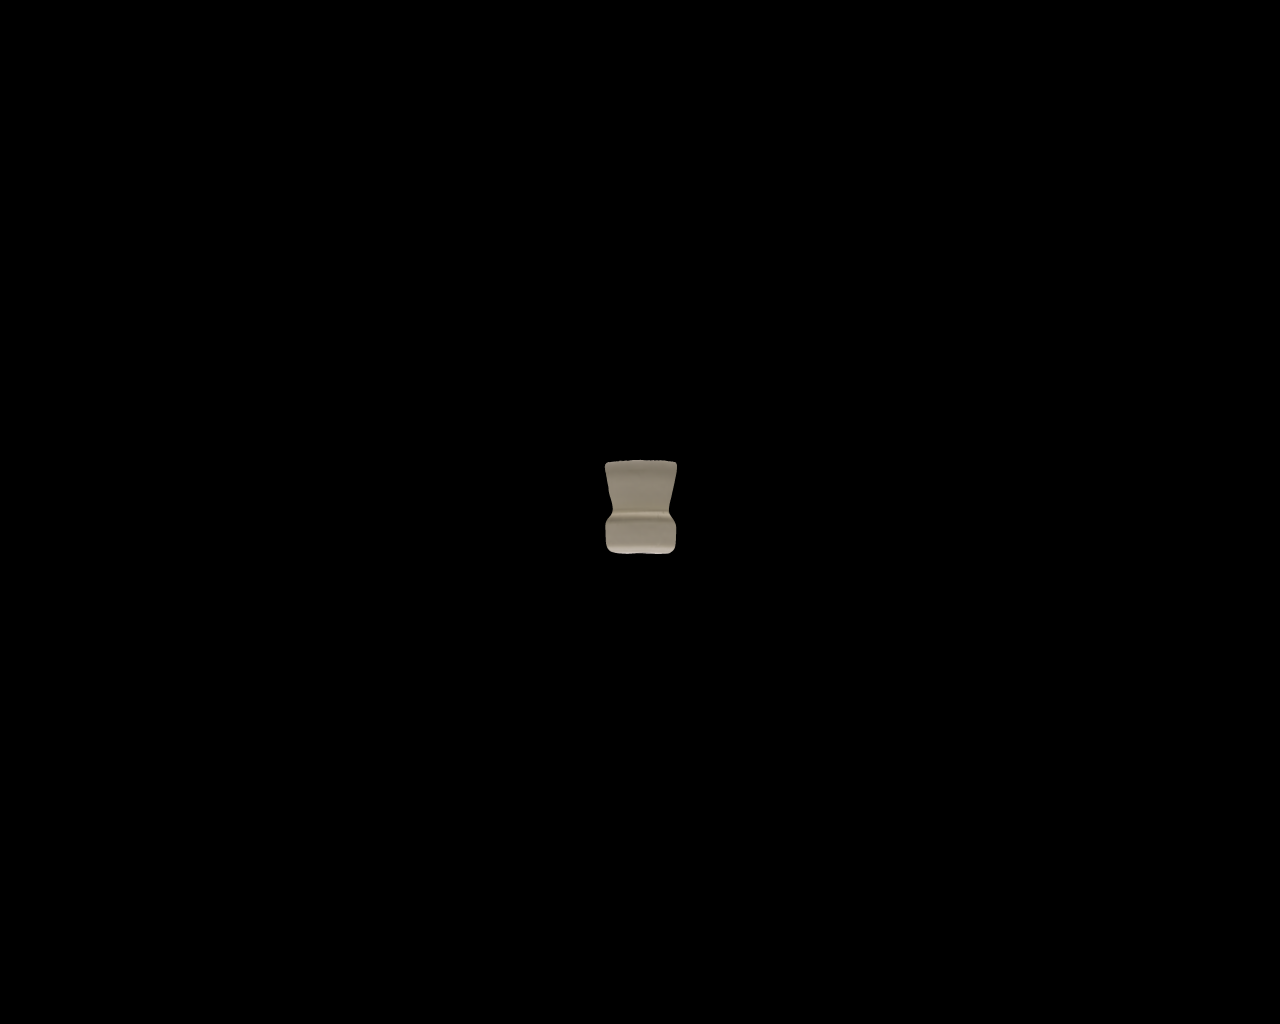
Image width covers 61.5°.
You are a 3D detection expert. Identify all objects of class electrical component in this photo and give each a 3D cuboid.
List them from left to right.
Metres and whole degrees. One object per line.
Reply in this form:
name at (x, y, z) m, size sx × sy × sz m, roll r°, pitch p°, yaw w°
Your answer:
electrical component at (0.001, -0.003, 0.650) m, size 0.045 × 0.055 × 0.045 m, roll 0°, pitch -2°, yaw 0°
